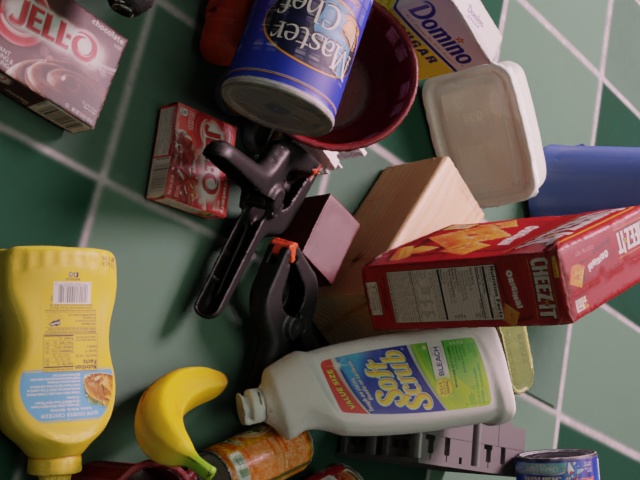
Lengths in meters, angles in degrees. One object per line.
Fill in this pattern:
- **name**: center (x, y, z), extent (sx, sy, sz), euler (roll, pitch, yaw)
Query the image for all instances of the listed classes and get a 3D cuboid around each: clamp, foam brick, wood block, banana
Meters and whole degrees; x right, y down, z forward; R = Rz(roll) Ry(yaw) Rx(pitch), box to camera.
- **clamp**: center (-0.039, 0.087, 0.992), extent (0.120, 0.039, 0.171), euler (-33, 122, -47)
- **foam brick**: center (-0.007, 0.001, 1.043), extent (0.053, 0.051, 0.078), euler (47, 53, -30)
- **wood block**: center (0.077, 0.017, 1.102), extent (0.090, 0.091, 0.205), euler (54, 50, -26)
- **clamp**: center (-0.057, -0.027, 0.979), extent (0.209, 0.036, 0.165), euler (-32, 136, -62)
- **banana**: center (-0.114, 0.141, 0.869), extent (0.069, 0.198, 0.037), euler (33, 102, -9)

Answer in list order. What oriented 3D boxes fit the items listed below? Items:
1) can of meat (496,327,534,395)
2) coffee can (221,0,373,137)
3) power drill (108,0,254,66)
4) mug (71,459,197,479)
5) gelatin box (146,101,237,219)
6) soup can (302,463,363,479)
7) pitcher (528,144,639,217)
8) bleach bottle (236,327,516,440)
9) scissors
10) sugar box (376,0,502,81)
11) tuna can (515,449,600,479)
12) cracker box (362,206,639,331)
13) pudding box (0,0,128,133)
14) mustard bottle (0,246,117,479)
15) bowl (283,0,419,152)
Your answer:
- **can of meat**: center (0.190, 0.126, 1.212), extent (0.057, 0.084, 0.102), euler (-19, 99, -46)
- **coffee can**: center (-0.017, -0.176, 0.937), extent (0.102, 0.103, 0.140), euler (30, 72, -41)
- **power drill**: center (-0.106, -0.230, 0.915), extent (0.187, 0.057, 0.184), euler (54, 50, -59)
- **mug**: center (-0.148, 0.211, 0.845), extent (0.117, 0.082, 0.093), euler (-38, 112, -42)
- **gelatin box**: center (-0.113, -0.070, 0.954), extent (0.073, 0.030, 0.089), euler (20, 72, -45)
- **soup can**: center (-0.009, 0.258, 0.998), extent (0.102, 0.069, 0.068), euler (-15, 96, -46)
- **pitcher**: center (0.389, -0.047, 1.328), extent (0.144, 0.243, 0.149), euler (-8, 98, -48)
- **bleach bottle**: center (0.048, 0.140, 0.975), extent (0.250, 0.068, 0.102), euler (-8, 78, -19)
- **scissors**: center (-0.051, -0.181, 1.044), extent (0.096, 0.016, 0.201), euler (30, 64, -41)
- **sugar box**: center (0.083, -0.204, 1.071), extent (0.093, 0.177, 0.048), euler (49, 53, -31)
- **tuna can**: center (0.244, 0.236, 1.097), extent (0.085, 0.086, 0.034), euler (2, 82, -46)
- **cracker box**: center (0.170, 0.024, 0.973), extent (0.163, 0.214, 0.072), euler (-21, 100, -46)
- **pudding box**: center (-0.217, -0.150, 0.847), extent (0.113, 0.039, 0.090), euler (35, 61, -38)
- **mustard bottle**: center (-0.203, 0.102, 0.818), extent (0.096, 0.058, 0.191), euler (4, 82, -46)
- **bowl**: center (0.010, -0.155, 1.020), extent (0.162, 0.055, 0.162), euler (2, 78, -8)
